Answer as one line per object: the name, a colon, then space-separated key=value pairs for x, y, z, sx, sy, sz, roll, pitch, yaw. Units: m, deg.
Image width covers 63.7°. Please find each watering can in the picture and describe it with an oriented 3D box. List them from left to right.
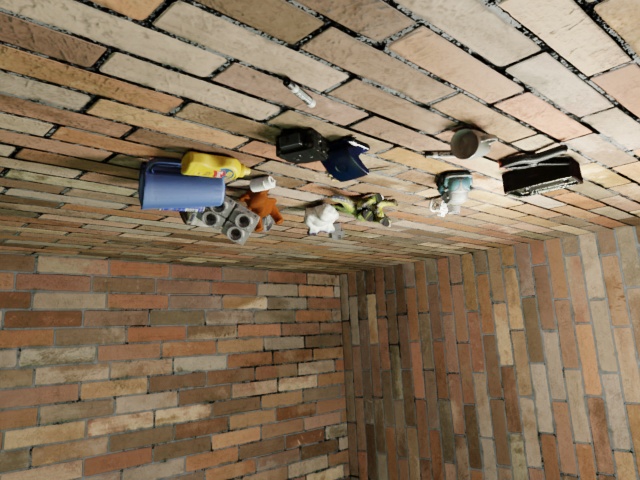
watering can: x=-0.412 y=-0.095 z=1.920 sx=0.224 sy=0.105 sz=0.345 roll=4 pitch=172 yaw=-24

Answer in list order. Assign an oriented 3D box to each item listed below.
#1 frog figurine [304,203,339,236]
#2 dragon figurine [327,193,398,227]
frog figurine: x=0.006 y=-0.103 z=2.040 sx=0.137 sy=0.126 sz=0.155 roll=8 pitch=139 yaw=1
dragon figurine: x=0.139 y=-0.116 z=1.989 sx=0.408 sy=0.123 sz=0.242 roll=15 pitch=169 yaw=-32
